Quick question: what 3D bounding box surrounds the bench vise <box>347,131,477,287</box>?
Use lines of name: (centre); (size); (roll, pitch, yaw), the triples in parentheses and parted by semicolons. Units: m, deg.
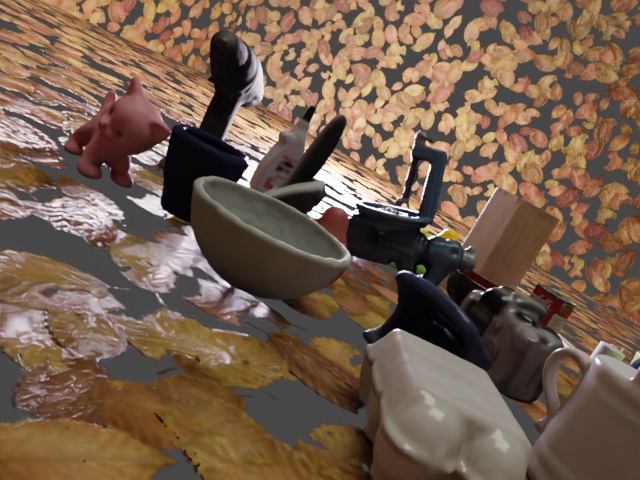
bench vise: (0.153, -0.040, 0.880); (0.208, 0.219, 0.121); (26, 12, -11)

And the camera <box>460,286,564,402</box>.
camera: (0.257, 0.127, 0.719); (0.137, 0.101, 0.143); (23, 14, -26)

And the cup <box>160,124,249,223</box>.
cup: (-0.139, -0.073, 0.653); (0.092, 0.095, 0.117); (27, 12, -10)

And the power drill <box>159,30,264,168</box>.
power drill: (-0.146, -0.184, 0.820); (0.075, 0.208, 0.230); (29, 12, -1)

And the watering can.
watering can: (0.268, 0.142, 0.464); (0.172, 0.194, 0.101); (34, 13, 22)

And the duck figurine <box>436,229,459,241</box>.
duck figurine: (0.255, 0.018, 1.187); (0.077, 0.086, 0.104); (29, 12, 2)

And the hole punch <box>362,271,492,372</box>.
hole punch: (0.114, 0.091, 0.568); (0.101, 0.091, 0.108); (16, 18, -45)

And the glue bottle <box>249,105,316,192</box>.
glue bottle: (-0.053, -0.152, 0.980); (0.078, 0.173, 0.037); (17, 17, -43)

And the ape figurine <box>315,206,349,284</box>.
ape figurine: (0.006, 0.002, 0.682); (0.078, 0.092, 0.076); (28, 12, -3)

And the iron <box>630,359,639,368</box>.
iron: (0.398, 0.189, 0.688); (0.118, 0.141, 0.259); (31, 12, 9)

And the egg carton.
egg carton: (0.081, 0.126, 0.404); (0.107, 0.069, 0.150); (27, 12, -9)

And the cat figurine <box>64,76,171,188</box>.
cat figurine: (-0.219, -0.125, 0.632); (0.067, 0.117, 0.127); (16, 17, -45)

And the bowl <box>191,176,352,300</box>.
bowl: (-0.057, 0.009, 0.556); (0.167, 0.074, 0.167); (28, 12, -6)

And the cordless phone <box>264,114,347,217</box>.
cordless phone: (-0.022, -0.102, 0.818); (0.094, 0.185, 0.147); (28, 12, -4)
